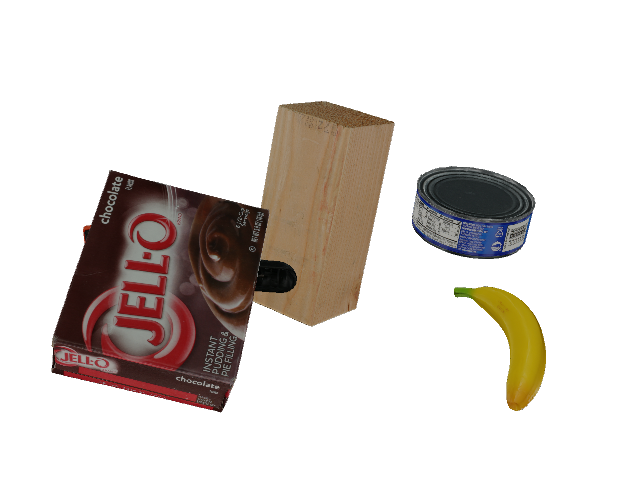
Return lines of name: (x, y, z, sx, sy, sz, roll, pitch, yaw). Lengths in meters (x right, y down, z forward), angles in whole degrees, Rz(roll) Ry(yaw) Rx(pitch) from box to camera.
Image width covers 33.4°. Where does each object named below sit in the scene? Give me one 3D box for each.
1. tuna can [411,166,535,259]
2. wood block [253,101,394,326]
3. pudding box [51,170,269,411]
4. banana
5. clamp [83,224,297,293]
tuna can: (0.110, -0.021, 0.775, 0.086, 0.034, 0.086, 6, 28, -3)
wood block: (-0.002, -0.031, 1.094, 0.090, 0.206, 0.090, 21, 20, 28)
pudding box: (-0.081, 0.025, 0.552, 0.090, 0.113, 0.039, 14, -40, -7)
banana: (0.204, 0.106, 1.142, 0.069, 0.037, 0.198, -24, 35, 4)
clamp: (-0.106, 0.023, 0.823, 0.172, 0.039, 0.120, 29, 32, 30)
